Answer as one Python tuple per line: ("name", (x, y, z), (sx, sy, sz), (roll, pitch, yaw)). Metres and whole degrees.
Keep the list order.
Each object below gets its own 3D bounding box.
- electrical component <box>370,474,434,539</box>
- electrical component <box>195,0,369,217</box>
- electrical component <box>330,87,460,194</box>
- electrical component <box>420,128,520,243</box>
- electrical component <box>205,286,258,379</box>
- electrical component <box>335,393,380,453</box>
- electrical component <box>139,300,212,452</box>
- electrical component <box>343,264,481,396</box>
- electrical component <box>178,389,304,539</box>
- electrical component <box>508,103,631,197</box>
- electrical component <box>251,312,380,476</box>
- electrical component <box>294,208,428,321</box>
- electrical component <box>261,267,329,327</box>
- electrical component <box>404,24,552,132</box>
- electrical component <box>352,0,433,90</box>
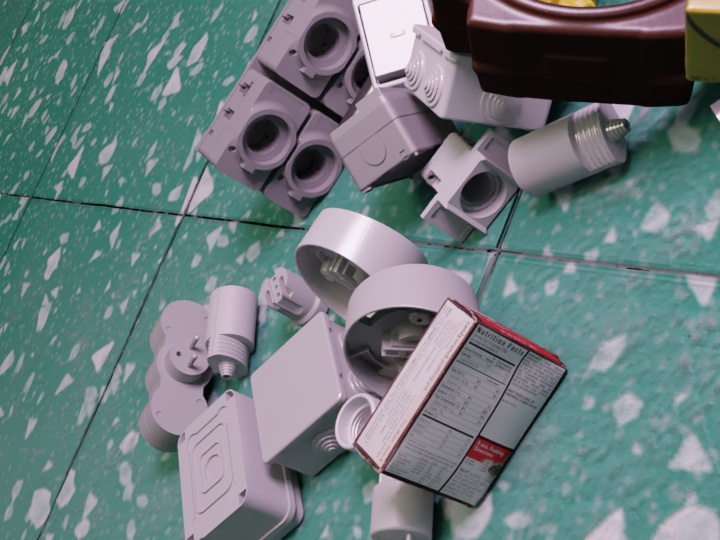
("electrical component", (0.029, 0.146, 0.707), (0.040, 0.040, 0.078), (-26, 47, 40))
("electrical component", (-0.047, -0.152, 0.959), (0.186, 0.105, 0.060), (-57, 35, 6))
("electrical component", (0.030, -0.107, 0.843), (0.062, 0.096, 0.061), (-34, 84, 34))
("electrical component", (0.080, -0.067, 0.793), (0.081, 0.042, 0.063), (-52, 34, 12))
("electrical component", (-0.114, 0.059, 0.949), (0.043, 0.043, 0.081), (-30, 44, 37))
("electrical component", (0.012, 0.112, 0.747), (0.040, 0.046, 0.040), (-31, 44, 36))
("electrical component", (-0.157, 0.085, 0.960), (0.073, 0.052, 0.138), (129, 149, -47))
("electrical component", (0.038, 0.046, 0.721), (0.099, 0.099, 0.064), (-38, 34, 30))
("electrical component", (-0.094, 0.161, 0.838), (0.078, 0.057, 0.113), (-43, 38, 24))
("electrical component", (0.144, -0.082, 0.720), (0.081, 0.043, 0.043), (-22, 50, 42))
("electrical component", (-0.033, 0.096, 0.814), (0.100, 0.048, 0.099), (-43, 38, 24))
("electrical component", (0.000, 0.000, 0.802), (0.099, 0.099, 0.064), (6, 64, 53))
("electrical component", (-0.054, 0.023, 0.896), (0.040, 0.046, 0.040), (-31, 44, 36))
("electrical component", (0.087, -0.139, 0.783), (0.099, 0.100, 0.048), (-123, 41, -59))
("electrical component", (0.033, -0.192, 0.875), (0.062, 0.061, 0.096), (-15, 85, 10))
